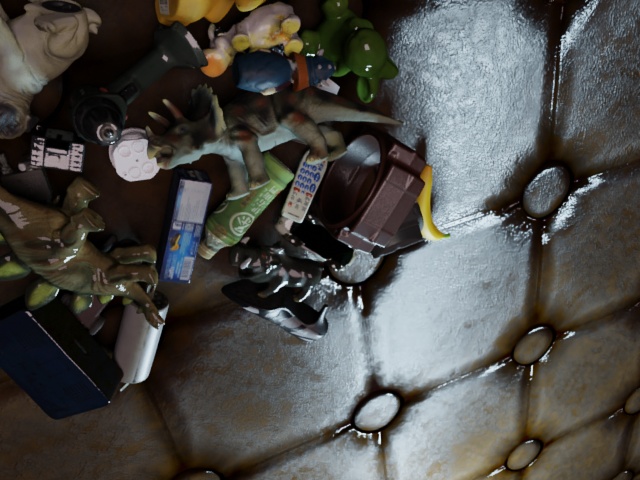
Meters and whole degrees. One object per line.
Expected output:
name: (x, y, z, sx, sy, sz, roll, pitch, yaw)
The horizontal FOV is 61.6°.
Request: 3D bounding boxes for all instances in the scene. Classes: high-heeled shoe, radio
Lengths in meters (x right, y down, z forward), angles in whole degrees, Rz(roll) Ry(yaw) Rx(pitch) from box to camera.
high-heeled shoe: (-0.094, 0.152, 1.125, 0.249, 0.086, 0.145, 15, 140, -13)
radio: (-0.467, 0.202, 0.931, 0.131, 0.073, 0.229, -22, 115, 14)

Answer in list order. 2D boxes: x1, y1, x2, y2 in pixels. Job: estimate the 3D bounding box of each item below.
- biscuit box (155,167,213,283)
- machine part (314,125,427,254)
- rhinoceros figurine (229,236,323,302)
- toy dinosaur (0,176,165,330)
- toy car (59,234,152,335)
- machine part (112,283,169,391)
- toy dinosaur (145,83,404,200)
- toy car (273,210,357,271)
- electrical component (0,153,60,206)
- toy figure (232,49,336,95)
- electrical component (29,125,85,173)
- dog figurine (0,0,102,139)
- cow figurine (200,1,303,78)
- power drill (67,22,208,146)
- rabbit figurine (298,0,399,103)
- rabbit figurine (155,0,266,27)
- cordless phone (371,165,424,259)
biscuit box: (-0.243, -0.023, 0.950, 0.059, 0.063, 0.202, 7, 114, -28)
machine part: (0.083, -0.095, 0.968, 0.087, 0.202, 0.201, 24, 106, -30)
rhinoceros figurine: (-0.086, 0.055, 1.030, 0.190, 0.073, 0.112, 16, 137, -24)
toy dinosaur: (-0.410, 0.003, 0.816, 0.198, 0.105, 0.470, -33, 123, 5)
toy car: (-0.384, 0.080, 0.950, 0.089, 0.053, 0.202, 37, 99, -19)
machine part: (-0.341, 0.180, 1.010, 0.079, 0.079, 0.243, 9, 113, -27)
toy dinosaur: (-0.079, -0.191, 0.869, 0.405, 0.131, 0.192, -25, 97, -14)
toy car: (-0.002, -0.003, 1.072, 0.201, 0.056, 0.073, 32, 94, -35)
electrical component: (-0.450, -0.086, 0.834, 0.078, 0.045, 0.102, -10, 120, -21)
toy figure: (-0.053, -0.256, 0.813, 0.154, 0.058, 0.064, -8, 122, -21)
electrical component: (-0.386, -0.130, 0.794, 0.075, 0.119, 0.047, 4, 114, -28)
dog figurine: (-0.398, -0.236, 0.757, 0.172, 0.121, 0.190, -1, 131, -19)
cow figurine: (-0.115, -0.317, 0.835, 0.167, 0.098, 0.068, -19, 146, 0)
power drill: (-0.258, -0.213, 0.754, 0.207, 0.232, 0.085, -50, 127, -13)
rabbit figurine: (0.052, -0.296, 0.864, 0.121, 0.170, 0.159, -43, 124, 4)
rabbit figurine: (-0.139, -0.374, 0.767, 0.173, 0.163, 0.121, -16, 111, -36)
cordless phone: (0.123, -0.069, 1.086, 0.147, 0.089, 0.184, -22, 108, 5)
